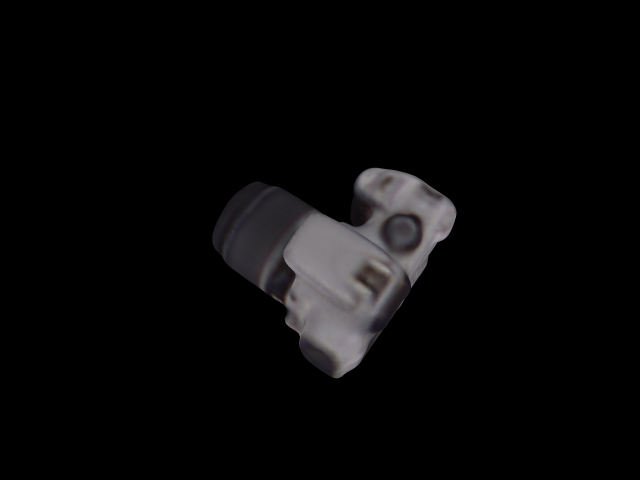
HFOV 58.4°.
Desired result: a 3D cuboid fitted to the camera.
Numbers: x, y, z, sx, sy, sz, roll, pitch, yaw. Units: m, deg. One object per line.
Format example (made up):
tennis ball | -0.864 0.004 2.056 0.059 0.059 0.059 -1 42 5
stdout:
camera | 0.004 0.001 0.400 0.136 0.101 0.143 33 74 11
